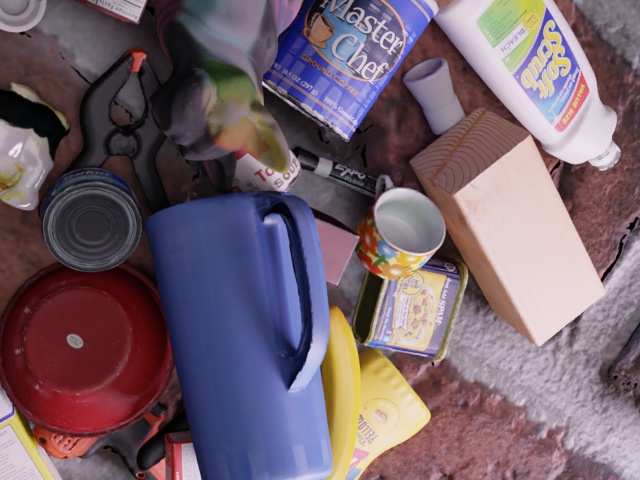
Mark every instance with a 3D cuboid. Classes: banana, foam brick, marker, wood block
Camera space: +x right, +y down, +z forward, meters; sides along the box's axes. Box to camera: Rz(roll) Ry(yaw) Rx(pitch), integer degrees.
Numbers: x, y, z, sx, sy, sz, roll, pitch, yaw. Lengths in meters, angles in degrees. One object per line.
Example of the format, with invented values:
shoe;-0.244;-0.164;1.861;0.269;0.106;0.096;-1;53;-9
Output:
banana;0.011;0.162;0.994;0.069;0.037;0.198;25;73;-56
foam brick;-0.006;0.001;0.984;0.051;0.078;0.053;23;95;-21
marker;0.024;-0.060;1.008;0.121;0.020;0.020;21;98;-22
wood block;0.180;-0.010;1.015;0.091;0.090;0.206;-37;123;-5

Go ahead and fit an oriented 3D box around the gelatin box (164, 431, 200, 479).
gelatin box;-0.091;0.203;0.941;0.089;0.030;0.073;-4;101;-24

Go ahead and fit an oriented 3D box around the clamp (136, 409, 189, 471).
clamp;-0.072;0.134;0.974;0.164;0.036;0.210;13;91;-28

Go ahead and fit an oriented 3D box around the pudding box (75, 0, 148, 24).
pudding box;-0.167;-0.242;0.864;0.089;0.039;0.113;13;105;-57

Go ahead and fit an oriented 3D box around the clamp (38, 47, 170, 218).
clamp;-0.183;-0.081;0.926;0.120;0.039;0.171;-2;107;-21

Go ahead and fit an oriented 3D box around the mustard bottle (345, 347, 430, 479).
mustard bottle;0.010;0.199;1.055;0.191;0.058;0.096;-39;112;-4

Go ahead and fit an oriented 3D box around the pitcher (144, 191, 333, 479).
pitcher;-0.056;0.084;0.877;0.145;0.149;0.243;-12;80;1

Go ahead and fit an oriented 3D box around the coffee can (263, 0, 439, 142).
coffee can;0.022;-0.172;0.931;0.102;0.103;0.140;33;93;-23

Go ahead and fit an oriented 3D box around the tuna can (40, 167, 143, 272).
tuna can;-0.195;-0.016;0.910;0.086;0.034;0.086;-6;114;-13

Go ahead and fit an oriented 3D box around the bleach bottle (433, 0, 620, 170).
bleach bottle;0.214;-0.165;1.019;0.102;0.068;0.250;-47;116;-1

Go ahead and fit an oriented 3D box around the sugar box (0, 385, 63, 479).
sugar box;-0.304;0.190;0.958;0.093;0.048;0.176;-28;108;-9

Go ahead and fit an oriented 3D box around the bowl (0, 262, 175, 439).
bowl;-0.204;0.089;0.917;0.162;0.055;0.162;0;79;-3

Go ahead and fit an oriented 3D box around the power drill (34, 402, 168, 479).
power drill;-0.143;0.165;0.998;0.184;0.057;0.187;-47;111;-5

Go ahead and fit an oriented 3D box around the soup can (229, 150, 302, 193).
soup can;-0.071;-0.085;0.944;0.068;0.069;0.102;-39;113;-5

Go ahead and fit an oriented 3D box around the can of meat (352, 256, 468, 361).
can of meat;0.086;0.061;1.042;0.083;0.057;0.102;12;100;-18
